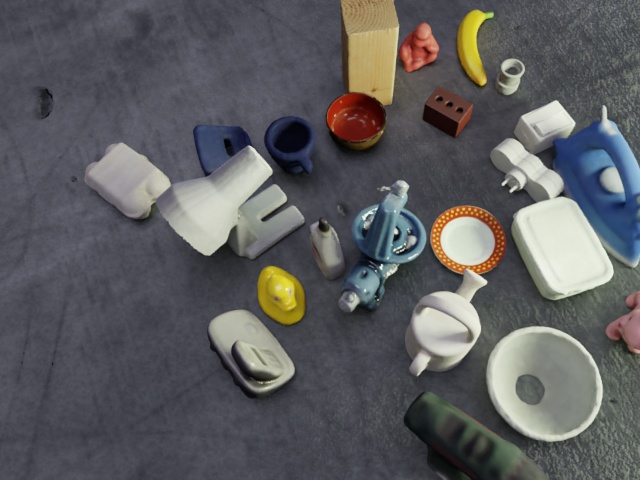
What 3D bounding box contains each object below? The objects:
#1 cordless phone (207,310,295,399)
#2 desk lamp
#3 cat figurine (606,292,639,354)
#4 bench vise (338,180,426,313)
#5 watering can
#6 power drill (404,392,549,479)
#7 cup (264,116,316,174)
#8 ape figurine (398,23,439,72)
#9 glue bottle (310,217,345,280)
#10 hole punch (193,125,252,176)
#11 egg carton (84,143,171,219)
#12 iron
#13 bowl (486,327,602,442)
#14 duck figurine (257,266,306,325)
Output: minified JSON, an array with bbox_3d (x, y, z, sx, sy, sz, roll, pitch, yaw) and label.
[{"bbox_3d":[-0.114,0.158,0.857,0.094,0.185,0.147,-40,70,-13],"label":"cordless phone"},{"bbox_3d":[-0.142,-0.054,0.935,0.203,0.214,0.117,-36,69,-12],"label":"desk lamp"},{"bbox_3d":[0.502,0.124,0.879,0.067,0.118,0.128,35,72,16],"label":"cat figurine"},{"bbox_3d":[0.101,0.015,0.891,0.121,0.220,0.207,11,67,8],"label":"bench vise"},{"bbox_3d":[0.186,0.121,0.854,0.100,0.194,0.173,11,67,8],"label":"watering can"},{"bbox_3d":[0.214,0.298,0.768,0.229,0.208,0.076,35,72,16],"label":"power drill"},{"bbox_3d":[-0.044,-0.153,1.039,0.092,0.095,0.117,-29,68,-10],"label":"cup"},{"bbox_3d":[0.197,-0.389,1.132,0.077,0.092,0.076,13,68,9],"label":"ape figurine"},{"bbox_3d":[0.008,0.003,0.925,0.037,0.173,0.078,-29,68,-9],"label":"glue bottle"},{"bbox_3d":[-0.173,-0.161,1.051,0.101,0.091,0.108,-16,67,-4],"label":"hole punch"},{"bbox_3d":[-0.351,-0.108,1.048,0.150,0.069,0.107,35,72,16],"label":"egg carton"},{"bbox_3d":[0.497,-0.093,0.961,0.118,0.141,0.258,-15,66,-3],"label":"iron"},{"bbox_3d":[0.329,0.220,0.869,0.167,0.075,0.167,-1,66,2],"label":"bowl"},{"bbox_3d":[-0.067,0.083,0.942,0.077,0.086,0.104,-28,68,-9],"label":"duck figurine"}]
